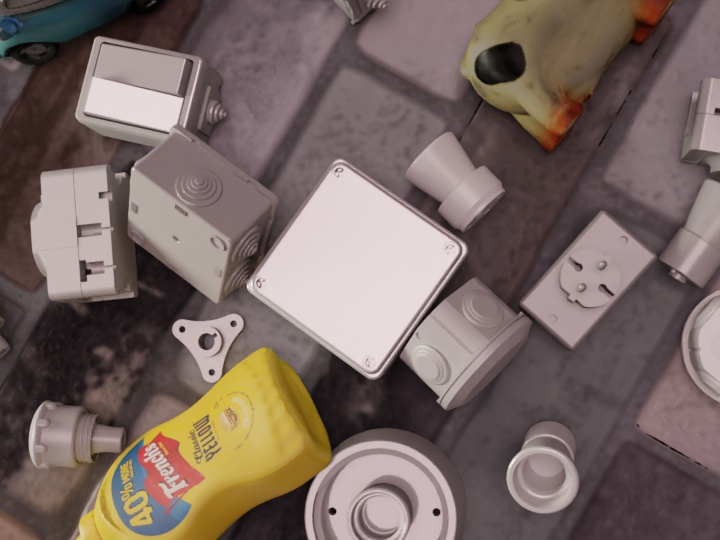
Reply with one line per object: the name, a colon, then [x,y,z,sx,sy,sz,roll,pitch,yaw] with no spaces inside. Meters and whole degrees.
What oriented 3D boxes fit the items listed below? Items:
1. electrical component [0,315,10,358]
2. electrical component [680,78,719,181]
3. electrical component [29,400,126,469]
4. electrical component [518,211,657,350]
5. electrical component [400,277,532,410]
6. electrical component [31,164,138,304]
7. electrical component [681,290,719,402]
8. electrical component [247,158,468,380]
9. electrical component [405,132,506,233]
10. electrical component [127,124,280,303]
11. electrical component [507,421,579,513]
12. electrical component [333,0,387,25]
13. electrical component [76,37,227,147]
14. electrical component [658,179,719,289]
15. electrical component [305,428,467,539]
electrical component: [-0.274,0.037,0.762,0.043,0.043,0.062,-43,83,2]
electrical component: [0.260,-0.086,0.700,0.089,0.050,0.055,10,87,8]
electrical component: [-0.195,0.116,0.746,0.062,0.048,0.048,4,86,1]
electrical component: [0.147,0.006,0.694,0.047,0.076,0.083,42,91,8]
electrical component: [0.069,0.048,0.699,0.051,0.080,0.080,44,92,14]
electrical component: [-0.193,-0.024,0.753,0.056,0.050,0.089,-6,85,7]
electrical component: [0.251,0.049,0.690,0.080,0.051,0.080,-1,85,7]
electrical component: [0.000,0.000,0.723,0.109,0.056,0.108,35,90,8]
electrical component: [0.065,-0.059,0.726,0.045,0.045,0.055,-44,82,2]
electrical component: [-0.108,-0.034,0.718,0.100,0.099,0.048,36,58,9]
electrical component: [0.120,0.123,0.693,0.044,0.065,0.044,3,103,14]
electrical component: [-0.008,-0.220,0.740,0.061,0.062,0.096,-43,82,2]
electrical component: [-0.141,-0.120,0.749,0.096,0.061,0.061,13,87,8]
electrical component: [0.227,-0.021,0.705,0.044,0.044,0.065,36,95,9]
electrical component: [0.015,0.160,0.706,0.108,0.060,0.108,-1,85,7]
